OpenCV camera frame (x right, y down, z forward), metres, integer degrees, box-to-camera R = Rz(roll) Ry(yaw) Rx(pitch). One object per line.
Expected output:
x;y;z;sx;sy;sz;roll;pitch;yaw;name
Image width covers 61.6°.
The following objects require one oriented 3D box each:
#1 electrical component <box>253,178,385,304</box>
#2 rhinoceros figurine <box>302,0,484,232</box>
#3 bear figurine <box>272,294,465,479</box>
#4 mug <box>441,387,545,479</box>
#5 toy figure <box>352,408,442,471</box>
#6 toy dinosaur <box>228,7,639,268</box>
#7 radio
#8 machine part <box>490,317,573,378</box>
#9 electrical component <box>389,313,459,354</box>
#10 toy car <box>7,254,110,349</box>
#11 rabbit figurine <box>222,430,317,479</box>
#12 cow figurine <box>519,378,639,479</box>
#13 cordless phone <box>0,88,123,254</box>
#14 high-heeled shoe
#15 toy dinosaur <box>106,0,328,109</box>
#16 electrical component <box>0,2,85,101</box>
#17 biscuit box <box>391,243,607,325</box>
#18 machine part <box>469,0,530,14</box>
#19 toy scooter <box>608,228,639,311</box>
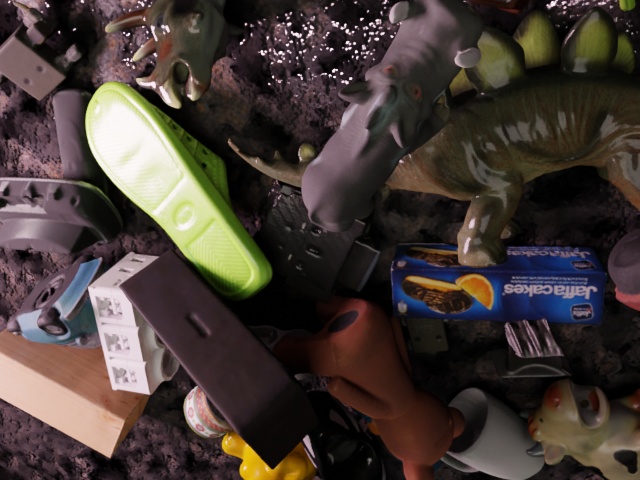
-0.001;-0.002;0.577;0.134;0.058;0.114;25;121;3;electrical component
0.045;-0.091;0.399;0.073;0.112;0.190;42;123;10;rhinoceros figurine
0.062;0.160;0.585;0.132;0.120;0.195;-10;119;50;bear figurine
0.200;0.241;0.629;0.107;0.081;0.109;31;114;-11;mug
0.088;0.225;0.663;0.154;0.058;0.064;47;136;-12;toy figure
0.149;-0.085;0.473;0.472;0.105;0.198;-13;102;14;toy dinosaur
-0.104;0.121;0.559;0.230;0.073;0.131;40;159;33;radio
0.218;0.119;0.555;0.084;0.039;0.138;3;154;20;machine part
0.123;0.101;0.613;0.094;0.021;0.063;-10;113;19;electrical component
-0.312;0.095;0.687;0.162;0.109;0.102;-21;127;32;toy car
-0.068;0.318;0.688;0.122;0.173;0.162;-23;103;20;rabbit figurine
0.308;0.217;0.581;0.127;0.085;0.194;-36;111;28;cow figurine
-0.315;-0.081;0.623;0.147;0.089;0.184;4;105;14;cordless phone
0.041;0.278;0.643;0.086;0.145;0.248;-34;100;-9;high-heeled shoe
-0.082;-0.314;0.417;0.192;0.131;0.404;8;111;11;toy dinosaur
-0.309;-0.199;0.574;0.102;0.045;0.078;-33;132;29;electrical component
0.176;0.043;0.548;0.203;0.059;0.062;0;116;15;biscuit box
0.108;-0.268;0.345;0.201;0.087;0.201;27;125;15;machine part
0.357;0.016;0.469;0.135;0.075;0.184;44;99;-10;toy scooter
